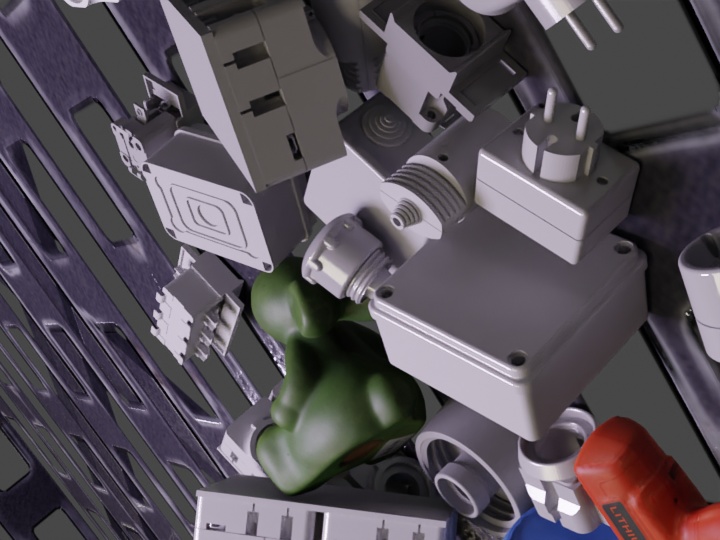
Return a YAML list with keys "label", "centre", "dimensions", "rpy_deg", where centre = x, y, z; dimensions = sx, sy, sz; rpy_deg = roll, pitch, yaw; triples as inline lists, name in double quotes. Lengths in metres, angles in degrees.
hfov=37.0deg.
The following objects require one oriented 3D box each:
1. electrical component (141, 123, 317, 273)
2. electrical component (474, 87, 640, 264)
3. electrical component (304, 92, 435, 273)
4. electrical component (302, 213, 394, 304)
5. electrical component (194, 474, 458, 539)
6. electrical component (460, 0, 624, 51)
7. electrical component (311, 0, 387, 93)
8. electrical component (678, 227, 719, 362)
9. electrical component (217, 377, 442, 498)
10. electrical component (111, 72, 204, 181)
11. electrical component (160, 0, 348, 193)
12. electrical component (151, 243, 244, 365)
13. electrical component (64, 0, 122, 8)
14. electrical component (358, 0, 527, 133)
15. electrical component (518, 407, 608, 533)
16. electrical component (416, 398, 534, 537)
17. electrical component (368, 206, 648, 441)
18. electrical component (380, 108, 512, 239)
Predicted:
- label: "electrical component"
  centre: [-0.095, -0.056, 0.789]
  dimensions: [0.113, 0.057, 0.078]
  rpy_deg: [19, 140, 32]
- label: "electrical component"
  centre: [0.098, -0.055, 0.526]
  dimensions: [0.066, 0.047, 0.076]
  rpy_deg: [36, 149, 26]
- label: "electrical component"
  centre: [0.018, -0.048, 0.654]
  dimensions: [0.100, 0.048, 0.099]
  rpy_deg: [44, 153, 12]
- label: "electrical component"
  centre: [0.000, 0.000, 0.637]
  dimensions: [0.062, 0.048, 0.048]
  rpy_deg: [37, 151, 9]
- label: "electrical component"
  centre: [-0.023, 0.204, 0.828]
  dimensions: [0.186, 0.060, 0.105]
  rpy_deg: [5, 177, 11]
- label: "electrical component"
  centre: [0.083, -0.130, 0.458]
  dimensions: [0.079, 0.043, 0.077]
  rpy_deg: [53, 153, -5]
- label: "electrical component"
  centre: [-0.003, -0.133, 0.584]
  dimensions: [0.043, 0.043, 0.081]
  rpy_deg: [32, 148, 32]
- label: "electrical component"
  centre: [0.175, 0.008, 0.483]
  dimensions: [0.055, 0.055, 0.047]
  rpy_deg: [1, 122, 56]
- label: "electrical component"
  centre: [-0.020, 0.180, 0.939]
  dimensions: [0.186, 0.105, 0.060]
  rpy_deg: [45, 153, 10]
- label: "electrical component"
  centre: [-0.153, -0.105, 0.826]
  dimensions: [0.042, 0.064, 0.081]
  rpy_deg: [33, 149, 32]
- label: "electrical component"
  centre: [-0.061, -0.118, 0.609]
  dimensions: [0.150, 0.062, 0.089]
  rpy_deg: [-128, 18, -59]
- label: "electrical component"
  centre: [-0.154, 0.038, 1.008]
  dimensions: [0.078, 0.063, 0.121]
  rpy_deg: [46, 153, 9]
- label: "electrical component"
  centre: [-0.182, -0.216, 0.736]
  dimensions: [0.089, 0.056, 0.050]
  rpy_deg: [18, 139, 46]
- label: "electrical component"
  centre: [0.039, -0.108, 0.554]
  dimensions: [0.081, 0.042, 0.063]
  rpy_deg: [45, 154, 11]
- label: "electrical component"
  centre: [0.135, 0.125, 0.689]
  dimensions: [0.078, 0.058, 0.057]
  rpy_deg: [15, 139, 50]
- label: "electrical component"
  centre: [0.088, 0.144, 0.778]
  dimensions: [0.108, 0.060, 0.108]
  rpy_deg: [36, 150, 25]
- label: "electrical component"
  centre: [0.081, 0.020, 0.580]
  dimensions: [0.109, 0.109, 0.056]
  rpy_deg: [26, 148, 39]
- label: "electrical component"
  centre: [0.047, -0.048, 0.575]
  dimensions: [0.043, 0.081, 0.043]
  rpy_deg: [36, 150, 25]
